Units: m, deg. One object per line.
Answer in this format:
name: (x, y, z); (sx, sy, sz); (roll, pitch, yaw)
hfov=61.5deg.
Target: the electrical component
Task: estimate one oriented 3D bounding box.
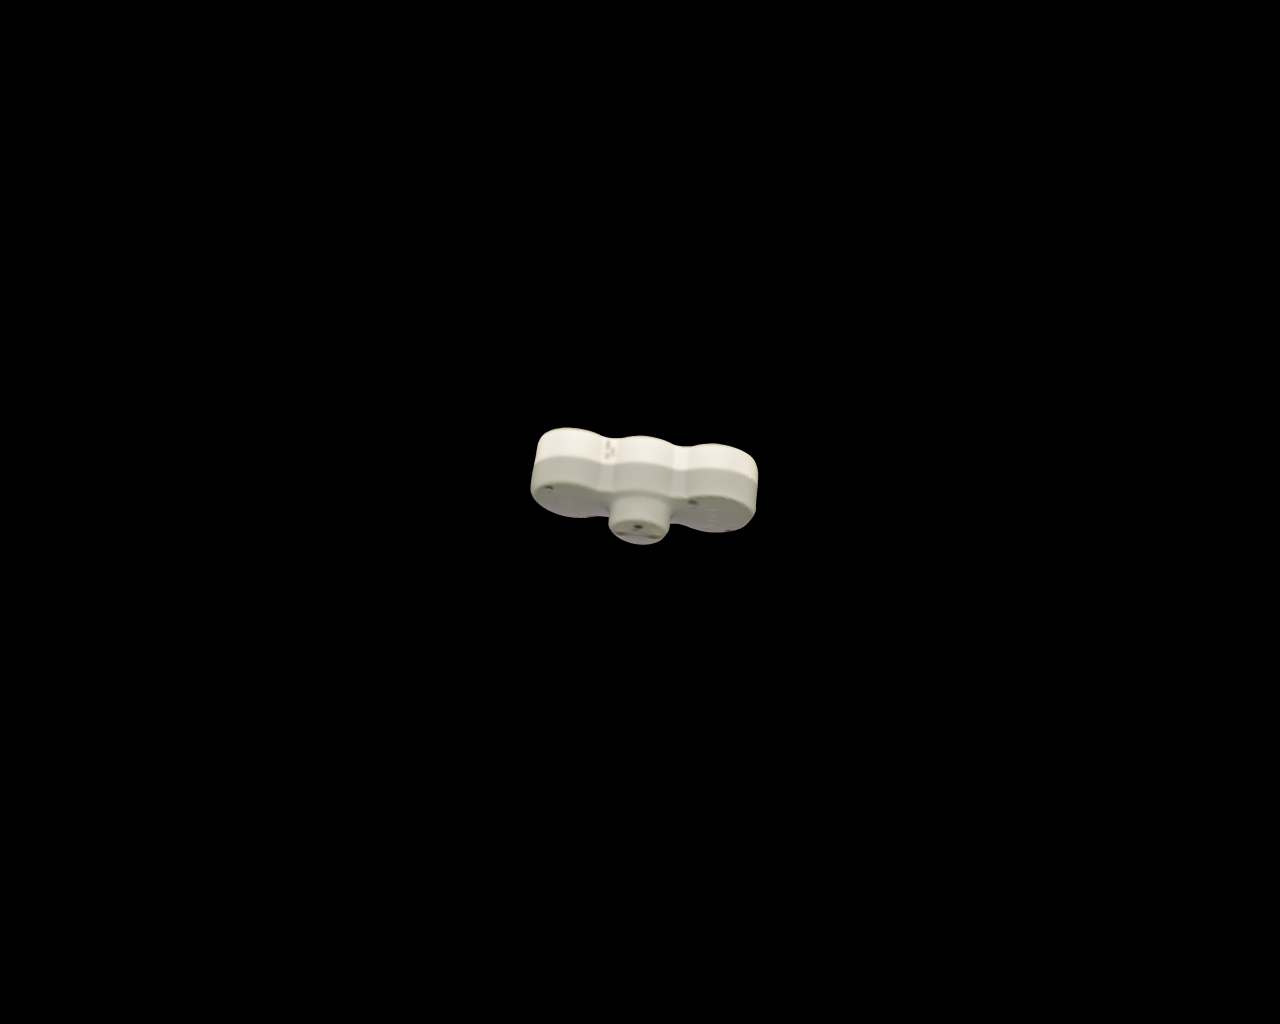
electrical component: (0.001, -0.003, 0.650); (0.138, 0.074, 0.052); (6, -27, 3)
